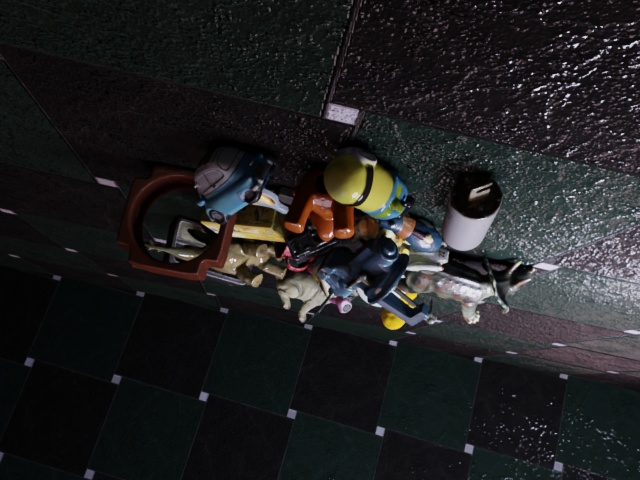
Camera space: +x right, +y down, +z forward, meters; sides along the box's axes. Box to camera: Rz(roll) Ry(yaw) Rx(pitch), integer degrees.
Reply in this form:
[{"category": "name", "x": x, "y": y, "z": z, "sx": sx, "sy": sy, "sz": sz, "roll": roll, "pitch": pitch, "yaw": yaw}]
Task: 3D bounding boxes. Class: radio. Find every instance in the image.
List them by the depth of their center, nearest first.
[{"category": "radio", "x": -0.289, "y": 0.035, "z": 1.413, "sx": 0.229, "sy": 0.131, "sz": 0.073, "roll": 19, "pitch": 165, "yaw": -25}]

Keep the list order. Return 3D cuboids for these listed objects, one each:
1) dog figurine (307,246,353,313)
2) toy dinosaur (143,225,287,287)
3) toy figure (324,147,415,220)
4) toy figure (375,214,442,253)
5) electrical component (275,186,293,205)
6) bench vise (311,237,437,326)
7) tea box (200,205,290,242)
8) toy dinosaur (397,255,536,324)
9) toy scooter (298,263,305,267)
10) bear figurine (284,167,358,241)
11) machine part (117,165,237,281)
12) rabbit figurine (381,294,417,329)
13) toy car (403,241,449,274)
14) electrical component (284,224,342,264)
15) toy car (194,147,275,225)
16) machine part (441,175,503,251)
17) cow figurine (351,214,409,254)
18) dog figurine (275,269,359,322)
[{"category": "dog figurine", "x": 0.027, "y": 0.067, "z": 1.277, "sx": 0.191, "sy": 0.108, "sz": 0.219, "roll": 56, "pitch": 173, "yaw": -31}, {"category": "toy dinosaur", "x": -0.212, "y": 0.032, "z": 1.265, "sx": 0.199, "sy": 0.105, "sz": 0.471, "roll": 18, "pitch": -177, "yaw": 22}, {"category": "toy figure", "x": 0.080, "y": -0.078, "z": 0.835, "sx": 0.082, "sy": 0.089, "sz": 0.180, "roll": -11, "pitch": 152, "yaw": 34}, {"category": "toy figure", "x": 0.170, "y": -0.022, "z": 1.034, "sx": 0.154, "sy": 0.058, "sz": 0.064, "roll": 27, "pitch": 152, "yaw": -32}, {"category": "electrical component", "x": -0.056, "y": -0.084, "z": 1.034, "sx": 0.063, "sy": 0.021, "sz": 0.094, "roll": 15, "pitch": 165, "yaw": -12}, {"category": "bench vise", "x": 0.118, "y": 0.098, "z": 1.058, "sx": 0.240, "sy": 0.129, "sz": 0.223, "roll": 37, "pitch": 129, "yaw": -7}, {"category": "tea box", "x": -0.155, "y": -0.047, "z": 1.147, "sx": 0.170, "sy": 0.068, "sz": 0.098, "roll": 5, "pitch": 165, "yaw": 17}, {"category": "toy dinosaur", "x": 0.283, "y": 0.083, "z": 1.236, "sx": 0.405, "sy": 0.131, "sz": 0.192, "roll": 13, "pitch": 152, "yaw": 7}, {"category": "toy scooter", "x": 0.019, "y": 0.105, "z": 1.555, "sx": 0.184, "sy": 0.075, "sz": 0.135, "roll": 17, "pitch": 164, "yaw": -9}, {"category": "bear figurine", "x": 0.009, "y": -0.042, "z": 0.949, "sx": 0.120, "sy": 0.132, "sz": 0.195, "roll": 9, "pitch": 158, "yaw": 4}, {"category": "machine part", "x": -0.270, "y": -0.031, "z": 1.036, "sx": 0.202, "sy": 0.201, "sz": 0.087, "roll": 10, "pitch": 167, "yaw": 2}, {"category": "rabbit figurine", "x": 0.197, "y": 0.155, "z": 1.426, "sx": 0.122, "sy": 0.173, "sz": 0.162, "roll": 3, "pitch": 159, "yaw": 13}, {"category": "toy car", "x": 0.184, "y": 0.033, "z": 1.180, "sx": 0.202, "sy": 0.073, "sz": 0.056, "roll": 0, "pitch": 159, "yaw": 36}, {"category": "electrical component", "x": -0.002, "y": -0.003, "z": 1.106, "sx": 0.134, "sy": 0.058, "sz": 0.115, "roll": -25, "pitch": 176, "yaw": -1}, {"category": "toy car", "x": -0.156, "y": -0.103, "z": 0.898, "sx": 0.103, "sy": 0.109, "sz": 0.162, "roll": 38, "pitch": 145, "yaw": -23}, {"category": "machine part", "x": 0.243, "y": -0.040, "z": 0.878, "sx": 0.079, "sy": 0.079, "sz": 0.243, "roll": 8, "pitch": 165, "yaw": 10}, {"category": "cow figurine", "x": 0.112, "y": -0.011, "z": 1.099, "sx": 0.098, "sy": 0.068, "sz": 0.167, "roll": 5, "pitch": 163, "yaw": 42}, {"category": "dog figurine", "x": -0.005, "y": 0.114, "z": 1.431, "sx": 0.191, "sy": 0.121, "sz": 0.172, "roll": -28, "pitch": 129, "yaw": 26}]
